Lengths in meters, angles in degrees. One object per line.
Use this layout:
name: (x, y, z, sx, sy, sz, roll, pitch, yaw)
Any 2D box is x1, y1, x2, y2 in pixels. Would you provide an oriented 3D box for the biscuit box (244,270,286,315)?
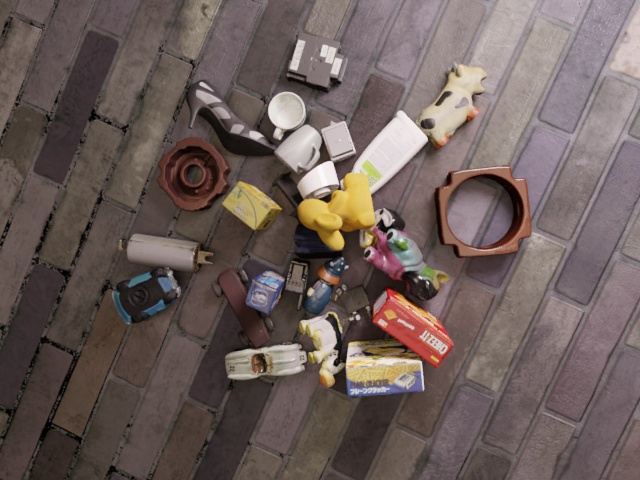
biscuit box: (-0.120, 0.116, 1.229, 0.059, 0.202, 0.062, 21, 95, 3)

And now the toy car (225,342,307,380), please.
toy car: (-0.132, 0.295, 1.310, 0.202, 0.056, 0.073, -8, 91, 6)

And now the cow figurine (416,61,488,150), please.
cow figurine: (0.305, -0.319, 1.239, 0.195, 0.085, 0.127, -44, 93, 7)

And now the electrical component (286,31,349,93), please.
electrical component: (-0.003, -0.417, 1.274, 0.134, 0.058, 0.114, 19, 95, 4)

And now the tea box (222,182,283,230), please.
tea box: (-0.152, -0.076, 1.243, 0.098, 0.169, 0.068, 38, 95, 4)

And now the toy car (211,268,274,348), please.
toy car: (-0.186, 0.165, 1.313, 0.089, 0.053, 0.202, -30, 85, -4)

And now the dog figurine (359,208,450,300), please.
dog figurine: (0.200, 0.044, 1.251, 0.219, 0.192, 0.108, 38, 115, -26)

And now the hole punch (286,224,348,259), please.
hole punch: (-0.003, -0.004, 1.263, 0.142, 0.115, 0.092, 1, 85, 4)

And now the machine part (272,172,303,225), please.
machine part: (-0.059, -0.099, 1.287, 0.139, 0.084, 0.039, 55, 137, 11)

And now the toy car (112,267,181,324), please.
toy car: (-0.411, 0.129, 1.307, 0.162, 0.103, 0.109, -29, 88, 3)

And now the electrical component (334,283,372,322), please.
electrical component: (0.079, 0.149, 1.291, 0.078, 0.045, 0.102, -18, 90, 7)

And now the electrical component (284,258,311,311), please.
electrical component: (-0.056, 0.106, 1.289, 0.048, 0.075, 0.119, 12, 96, 4)

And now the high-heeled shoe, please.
high-heeled shoe: (-0.209, -0.296, 1.306, 0.249, 0.086, 0.145, 18, 63, -12)

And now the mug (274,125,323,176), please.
mug: (-0.040, -0.213, 1.264, 0.107, 0.080, 0.110, -51, 43, -1)

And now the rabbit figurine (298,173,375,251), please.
rabbit figurine: (0.035, -0.053, 1.197, 0.173, 0.162, 0.121, -4, 137, 5)

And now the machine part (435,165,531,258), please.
machine part: (0.371, -0.064, 1.238, 0.202, 0.087, 0.200, -6, 92, 4)

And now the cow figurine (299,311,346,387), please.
cow figurine: (0.020, 0.261, 1.289, 0.098, 0.068, 0.167, -18, 92, -24)

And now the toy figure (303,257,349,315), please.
toy figure: (0.010, 0.104, 1.285, 0.058, 0.064, 0.154, 31, 99, 22)

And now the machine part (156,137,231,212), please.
machine part: (-0.305, -0.158, 1.312, 0.179, 0.056, 0.179, 0, 91, 5)

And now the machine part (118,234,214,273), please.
machine part: (-0.378, 0.033, 1.314, 0.243, 0.079, 0.079, 7, 93, 4)
